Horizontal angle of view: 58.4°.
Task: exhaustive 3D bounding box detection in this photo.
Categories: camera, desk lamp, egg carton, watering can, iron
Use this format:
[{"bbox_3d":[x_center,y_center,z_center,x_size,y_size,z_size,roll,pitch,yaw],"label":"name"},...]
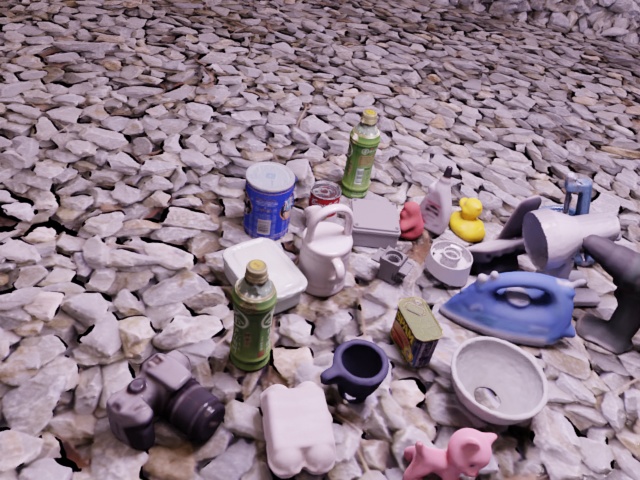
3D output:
[{"bbox_3d":[-0.222,0.245,0.857,0.136,0.101,0.143,29,44,20],"label":"camera"},{"bbox_3d":[0.501,0.030,1.171,0.203,0.213,0.117,0,41,-12],"label":"desk lamp"},{"bbox_3d":[-0.034,0.287,0.872,0.107,0.069,0.150,-2,42,-14],"label":"egg carton"},{"bbox_3d":[0.008,0.004,1.111,0.101,0.194,0.172,-26,52,-35],"label":"watering can"},{"bbox_3d":[0.373,0.111,1.106,0.258,0.141,0.118,8,40,-3],"label":"iron"}]

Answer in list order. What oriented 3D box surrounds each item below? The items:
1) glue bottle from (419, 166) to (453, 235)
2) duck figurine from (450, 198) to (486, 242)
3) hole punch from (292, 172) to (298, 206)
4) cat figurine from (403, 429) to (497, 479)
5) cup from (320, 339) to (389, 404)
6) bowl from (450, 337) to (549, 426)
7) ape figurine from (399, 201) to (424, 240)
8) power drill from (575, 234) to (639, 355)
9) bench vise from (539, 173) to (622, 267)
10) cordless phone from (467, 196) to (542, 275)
[{"bbox_3d":[0.270,-0.096,1.299,0.078,0.173,0.037,30,44,22],"label":"glue bottle"},{"bbox_3d":[0.352,-0.054,1.335,0.078,0.086,0.104,-9,44,-21],"label":"duck figurine"},{"bbox_3d":[-0.110,-0.137,1.329,0.109,0.091,0.101,0,42,-12],"label":"hole punch"},{"bbox_3d":[0.196,0.317,0.849,0.128,0.118,0.067,7,40,-4],"label":"cat figurine"},{"bbox_3d":[0.050,0.229,0.937,0.118,0.095,0.091,-14,46,-26],"label":"cup"},{"bbox_3d":[0.296,0.252,0.978,0.167,0.075,0.167,6,41,-5],"label":"bowl"},{"bbox_3d":[0.201,-0.049,1.293,0.076,0.092,0.078,27,43,19],"label":"ape figurine"},{"bbox_3d":[0.578,0.113,1.096,0.229,0.208,0.076,25,43,17],"label":"power drill"},{"bbox_3d":[0.570,-0.054,1.278,0.208,0.220,0.121,-2,42,-14],"label":"bench vise"},{"bbox_3d":[0.389,-0.017,1.223,0.148,0.185,0.094,-16,47,-28],"label":"cordless phone"}]
